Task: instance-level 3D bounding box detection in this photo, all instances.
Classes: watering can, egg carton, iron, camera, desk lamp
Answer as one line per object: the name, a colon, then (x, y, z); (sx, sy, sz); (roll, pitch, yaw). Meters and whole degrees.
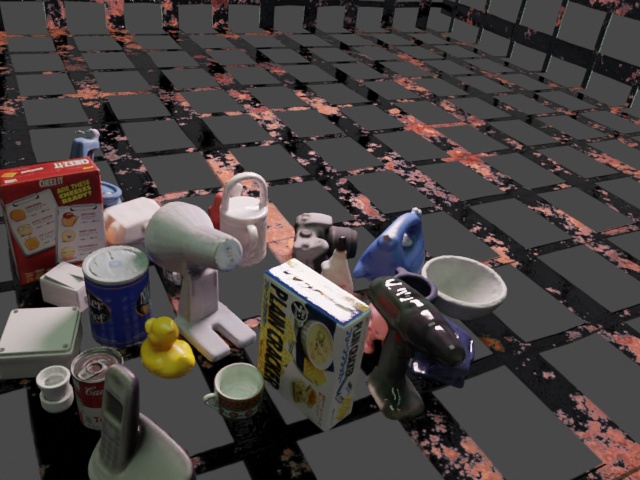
watering can: (-0.161, -0.055, 1.180); (0.101, 0.194, 0.172); (-23, 43, -38)
egg carton: (-0.393, -0.033, 1.216); (0.107, 0.069, 0.151); (32, 40, 33)
iron: (0.172, 0.001, 1.211); (0.118, 0.141, 0.259); (21, 35, 21)
camera: (0.011, 0.004, 1.211); (0.137, 0.101, 0.143); (5, 32, -4)
desk lamp: (-0.199, 0.060, 0.976); (0.202, 0.213, 0.118); (32, 40, 33)

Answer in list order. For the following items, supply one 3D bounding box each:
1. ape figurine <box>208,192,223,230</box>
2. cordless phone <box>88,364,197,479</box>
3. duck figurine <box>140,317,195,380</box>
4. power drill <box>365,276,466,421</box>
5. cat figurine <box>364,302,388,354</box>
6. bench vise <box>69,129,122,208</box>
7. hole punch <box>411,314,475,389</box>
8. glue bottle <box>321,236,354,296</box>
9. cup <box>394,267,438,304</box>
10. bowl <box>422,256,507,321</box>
ape figurine: (-0.217, -0.064, 1.279); (0.077, 0.092, 0.076); (23, 36, 23)
cordless phone: (-0.220, 0.250, 0.700); (0.147, 0.185, 0.094); (26, 37, 26)
duck figurine: (-0.246, 0.166, 0.920); (0.104, 0.086, 0.078); (30, 39, 31)
power drill: (0.134, 0.170, 0.877); (0.076, 0.208, 0.229); (-7, 35, -21)
cat figurine: (0.109, 0.137, 1.009); (0.067, 0.118, 0.127); (2, 33, -8)
bench vise: (-0.484, -0.103, 1.165); (0.121, 0.220, 0.207); (9, 32, 3)
hole punch: (0.216, 0.183, 0.984); (0.101, 0.091, 0.109); (13, 33, 9)
glue bottle: (0.029, 0.067, 1.050); (0.078, 0.173, 0.037); (-3, 34, -15)
cup: (0.161, 0.115, 1.075); (0.092, 0.095, 0.117); (-4, 34, -17)
bowl: (0.276, 0.106, 1.131); (0.167, 0.075, 0.167); (5, 32, -3)
